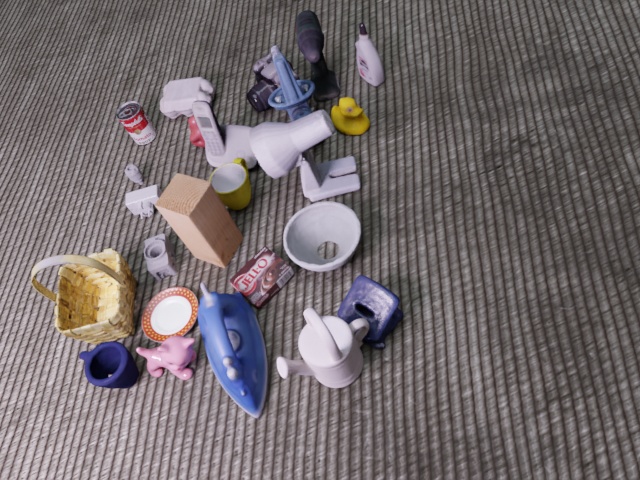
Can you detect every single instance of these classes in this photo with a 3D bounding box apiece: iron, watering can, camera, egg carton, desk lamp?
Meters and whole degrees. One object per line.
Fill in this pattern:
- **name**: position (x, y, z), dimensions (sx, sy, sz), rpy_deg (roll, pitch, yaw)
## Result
- **iron**: position (-0.172, 0.203, 1.092), dimensions (0.118, 0.142, 0.257), rpy_deg (-25, 55, -2)
- **watering can**: position (0.008, 0.191, 1.019), dimensions (0.100, 0.194, 0.173), rpy_deg (30, 69, 29)
- **camera**: position (-0.136, -0.414, 1.508), dimensions (0.137, 0.101, 0.142), rpy_deg (-41, 57, -12)
- **egg carton**: position (-0.363, -0.390, 1.573), dimensions (0.150, 0.069, 0.107), rpy_deg (-5, 57, 12)
- **desk lamp**: position (-0.031, -0.189, 1.265), dimensions (0.203, 0.214, 0.118), rpy_deg (-14, 55, 6)

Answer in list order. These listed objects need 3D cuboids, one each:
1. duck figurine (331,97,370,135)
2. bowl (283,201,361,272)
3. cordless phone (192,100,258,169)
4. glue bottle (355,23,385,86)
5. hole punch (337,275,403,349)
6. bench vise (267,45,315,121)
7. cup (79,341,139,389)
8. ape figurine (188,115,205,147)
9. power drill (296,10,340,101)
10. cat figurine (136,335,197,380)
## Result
- **duck figurine**: position (0.069, -0.312, 1.396), dimensions (0.104, 0.086, 0.077), rpy_deg (29, 69, 29)
- **bowl**: position (0.011, 0.004, 1.213), dimensions (0.167, 0.075, 0.167), rpy_deg (-7, 56, 11)
- **cordless phone**: position (-0.225, -0.257, 1.378), dimensions (0.147, 0.185, 0.094), rpy_deg (4, 59, 17)
- **glue bottle**: position (0.117, -0.469, 1.432), dimensions (0.037, 0.173, 0.078), rpy_deg (-40, 56, -12)
- **hole punch**: position (0.095, 0.138, 1.094), dimensions (0.108, 0.091, 0.101), rpy_deg (31, 70, 30)
- **bench vise**: position (-0.051, -0.347, 1.369), dimensions (0.121, 0.220, 0.206), rpy_deg (-38, 56, -11)
- **cup**: position (-0.418, 0.259, 1.151), dimensions (0.117, 0.095, 0.092), rpy_deg (11, 61, 21)
- **ape figurine**: position (-0.309, -0.287, 1.477), dimensions (0.078, 0.092, 0.076), rpy_deg (-44, 58, -15)
- **power drill**: position (-0.008, -0.457, 1.436), dimensions (0.075, 0.209, 0.229), rpy_deg (-15, 55, 5)
- **cat figurine**: position (-0.298, 0.224, 1.126), dimensions (0.127, 0.118, 0.067), rpy_deg (0, 58, 15)
